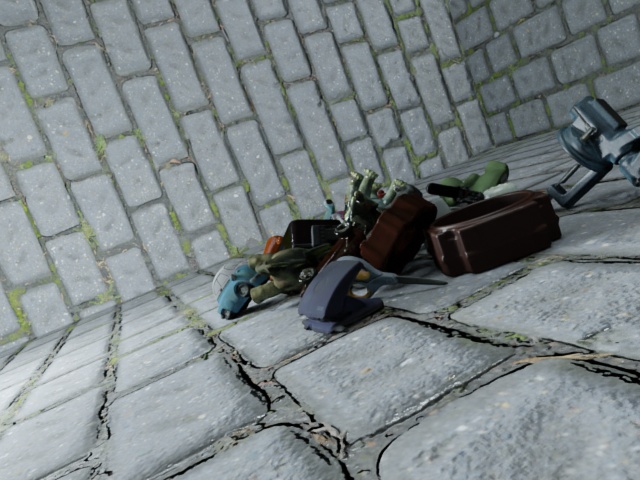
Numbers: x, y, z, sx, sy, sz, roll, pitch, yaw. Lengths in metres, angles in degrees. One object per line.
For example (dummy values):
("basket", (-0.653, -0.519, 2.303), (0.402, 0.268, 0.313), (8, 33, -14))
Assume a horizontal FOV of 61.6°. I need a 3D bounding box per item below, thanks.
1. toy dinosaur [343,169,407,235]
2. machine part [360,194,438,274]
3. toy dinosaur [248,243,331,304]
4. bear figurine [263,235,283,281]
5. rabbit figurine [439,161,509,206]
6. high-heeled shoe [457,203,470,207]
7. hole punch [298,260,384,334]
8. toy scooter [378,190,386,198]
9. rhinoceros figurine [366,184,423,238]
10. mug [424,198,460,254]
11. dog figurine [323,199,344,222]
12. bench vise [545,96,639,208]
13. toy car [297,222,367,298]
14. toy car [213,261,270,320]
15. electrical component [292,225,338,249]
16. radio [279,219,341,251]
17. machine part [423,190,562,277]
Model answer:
("toy dinosaur", (0.111, -0.071, 1.359), (0.131, 0.192, 0.405), (22, -2, -6))
("machine part", (0.147, -0.007, 1.003), (0.179, 0.056, 0.179), (-40, -28, -27))
("toy dinosaur", (-0.052, 0.061, 1.134), (0.199, 0.105, 0.471), (-16, -4, 21))
("bear figurine", (-0.056, 0.051, 1.518), (0.196, 0.132, 0.120), (9, -27, 7))
("rabbit figurine", (0.367, -0.107, 1.327), (0.170, 0.121, 0.159), (7, 44, 40))
("high-heeled shoe", (0.255, -0.017, 1.193), (0.249, 0.086, 0.145), (-34, 37, -30))
("hole punch", (0.024, 0.092, 0.878), (0.116, 0.092, 0.142), (-28, 12, -25))
("toy scooter", (0.189, -0.076, 1.578), (0.075, 0.135, 0.184), (-17, 8, 24))
("rhinoceros figurine", (0.142, -0.030, 1.111), (0.190, 0.073, 0.112), (-53, -32, -1))
("mug", (0.258, -0.038, 1.127), (0.110, 0.107, 0.081), (-23, 7, -2))
("dog figurine", (0.065, -0.017, 1.572), (0.108, 0.192, 0.219), (-17, -34, -20))
("bench vise", (0.515, -0.137, 1.001), (0.129, 0.224, 0.240), (-20, -26, -39))
("toy car", (0.031, 0.050, 0.997), (0.053, 0.089, 0.202), (-4, 34, 40))
("toy car", (-0.195, 0.104, 1.254), (0.161, 0.103, 0.109), (-50, -7, 27))
("electrical component", (-0.002, -0.004, 1.195), (0.119, 0.047, 0.075), (-3, -11, 1))
("radio", (-0.026, 0.017, 1.348), (0.131, 0.073, 0.229), (-1, -17, -13))
("machine part", (0.291, -0.017, 0.934), (0.201, 0.087, 0.201), (-20, 7, 4))
